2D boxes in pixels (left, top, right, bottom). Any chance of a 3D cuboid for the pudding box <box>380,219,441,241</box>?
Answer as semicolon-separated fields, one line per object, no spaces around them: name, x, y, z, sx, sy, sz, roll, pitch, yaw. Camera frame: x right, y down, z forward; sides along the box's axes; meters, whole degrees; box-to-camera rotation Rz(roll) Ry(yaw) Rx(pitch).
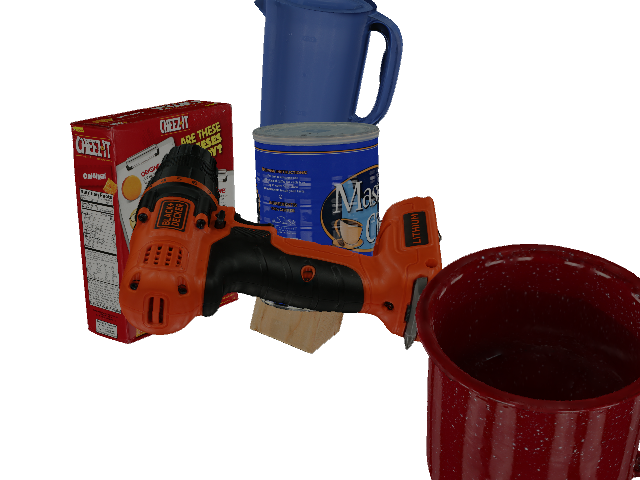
pudding box;0.056;0.017;1.086;0.113;0.039;0.090;-11;-31;-24

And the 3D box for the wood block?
wood block;-0.010;0.017;1.293;0.090;0.206;0.090;20;21;18

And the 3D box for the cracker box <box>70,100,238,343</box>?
cracker box;-0.162;-0.024;1.072;0.072;0.214;0.163;10;20;36

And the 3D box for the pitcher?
pitcher;-0.002;-0.179;1.299;0.144;0.243;0.149;-6;28;-25

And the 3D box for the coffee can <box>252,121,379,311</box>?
coffee can;-0.002;-0.023;0.877;0.103;0.140;0.103;-2;12;0

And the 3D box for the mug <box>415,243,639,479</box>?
mug;0.094;0.062;0.408;0.117;0.081;0.093;6;37;12

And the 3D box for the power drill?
power drill;-0.023;-0.001;0.664;0.187;0.057;0.184;5;33;-2
